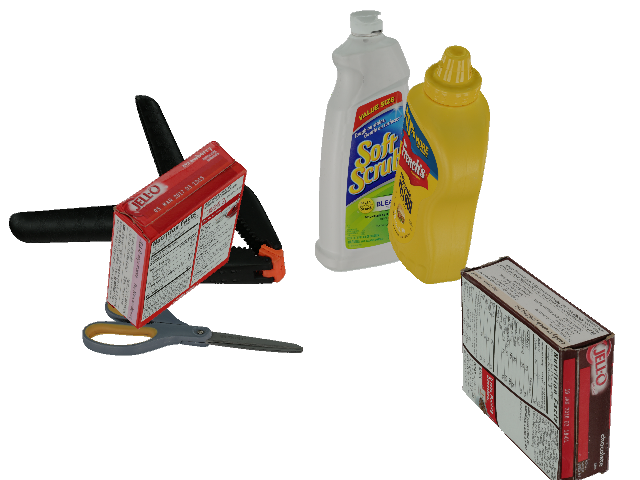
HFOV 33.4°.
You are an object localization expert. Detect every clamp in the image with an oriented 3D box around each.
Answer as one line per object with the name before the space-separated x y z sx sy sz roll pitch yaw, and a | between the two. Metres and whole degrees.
clamp | -0.111 -0.031 0.824 0.210 0.164 0.036 21 -32 18

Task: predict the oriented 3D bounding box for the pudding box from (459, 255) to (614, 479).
pudding box | 0.123 0.072 0.618 0.039 0.090 0.114 -13 26 -20

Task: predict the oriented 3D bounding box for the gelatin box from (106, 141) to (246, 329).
gelatin box | -0.080 -0.003 0.582 0.073 0.030 0.089 -39 -20 -34

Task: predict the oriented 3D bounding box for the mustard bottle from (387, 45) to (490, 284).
mustard bottle | 0.092 -0.063 0.815 0.058 0.192 0.096 -7 45 -12

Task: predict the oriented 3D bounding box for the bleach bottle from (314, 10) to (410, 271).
bleach bottle | 0.041 -0.099 1.059 0.102 0.251 0.068 -10 24 -17

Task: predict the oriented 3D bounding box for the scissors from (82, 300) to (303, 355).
scissors | -0.122 0.079 1.010 0.201 0.016 0.096 -1 33 -9
